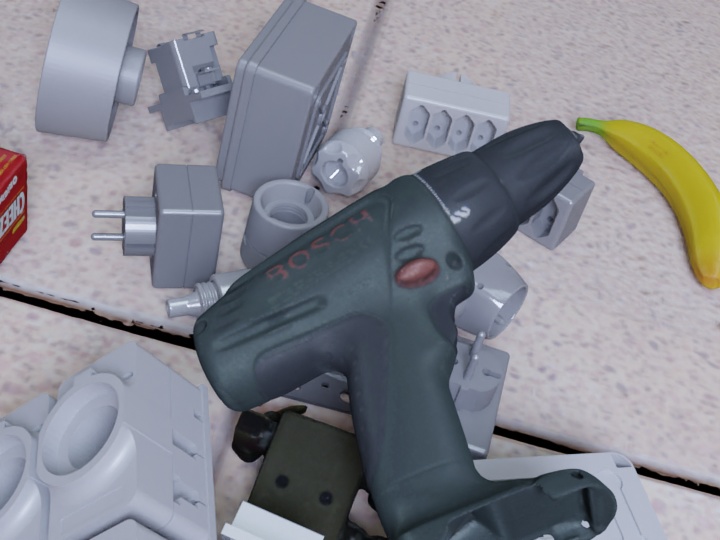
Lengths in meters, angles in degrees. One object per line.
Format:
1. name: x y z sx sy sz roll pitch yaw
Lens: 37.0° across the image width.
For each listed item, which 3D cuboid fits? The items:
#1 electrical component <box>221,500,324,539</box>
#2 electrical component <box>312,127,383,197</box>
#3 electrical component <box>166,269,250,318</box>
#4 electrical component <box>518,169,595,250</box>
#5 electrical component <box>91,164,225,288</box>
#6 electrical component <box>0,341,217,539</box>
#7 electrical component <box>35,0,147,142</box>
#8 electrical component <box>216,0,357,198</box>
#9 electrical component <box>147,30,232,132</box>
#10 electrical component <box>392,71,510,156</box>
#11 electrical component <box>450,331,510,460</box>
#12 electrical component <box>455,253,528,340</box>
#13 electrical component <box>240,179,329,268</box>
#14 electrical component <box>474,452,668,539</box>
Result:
1. electrical component: -0.049 0.150 0.503 0.042 0.081 0.063 22 65 9
2. electrical component: -0.004 -0.084 0.786 0.043 0.043 0.062 28 42 13
3. electrical component: -0.087 0.019 0.657 0.061 0.035 0.035 -8 47 -21
4. electrical component: 0.141 -0.064 0.805 0.066 0.047 0.077 33 44 19
5. electrical component: -0.128 -0.027 0.671 0.077 0.065 0.047 0 44 -16
6. electrical component: -0.122 0.132 0.463 0.060 0.105 0.186 45 23 -40
7. electrical component: -0.183 -0.141 0.751 0.060 0.108 0.108 14 41 -12
8. electrical component: -0.052 -0.119 0.762 0.056 0.108 0.108 21 42 2
9. electrical component: -0.123 -0.139 0.785 0.042 0.063 0.081 -25 14 -36
10. electrical component: 0.073 -0.132 0.857 0.083 0.047 0.075 12 43 -3
11. electrical component: 0.058 0.067 0.617 0.047 0.075 0.083 19 42 3
12. electrical component: 0.056 0.014 0.698 0.077 0.043 0.079 36 46 22
13. electrical component: -0.049 -0.026 0.708 0.055 0.047 0.055 8 42 -8
14. electrical component: 0.094 0.144 0.559 0.113 0.057 0.078 0 44 -17
